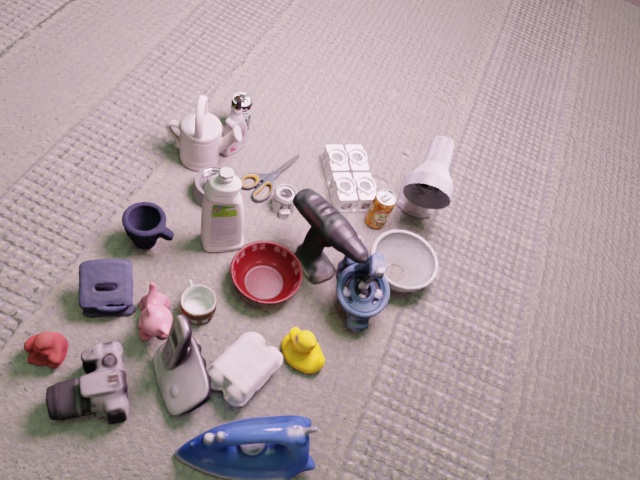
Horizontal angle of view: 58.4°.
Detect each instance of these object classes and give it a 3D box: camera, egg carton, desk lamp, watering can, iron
[{"bbox_3d":[-0.425,0.265,1.049,0.137,0.101,0.143,-8,59,-20],"label":"camera"},{"bbox_3d":[-0.152,0.257,1.149,0.107,0.069,0.150,38,55,11],"label":"egg carton"},{"bbox_3d":[0.270,-0.148,1.449,0.118,0.213,0.203,21,54,-1],"label":"desk lamp"},{"bbox_3d":[-0.280,-0.266,1.389,0.173,0.194,0.101,-8,59,-20],"label":"watering can"},{"bbox_3d":[-0.130,0.366,1.036,0.259,0.141,0.118,1,56,-14],"label":"iron"}]

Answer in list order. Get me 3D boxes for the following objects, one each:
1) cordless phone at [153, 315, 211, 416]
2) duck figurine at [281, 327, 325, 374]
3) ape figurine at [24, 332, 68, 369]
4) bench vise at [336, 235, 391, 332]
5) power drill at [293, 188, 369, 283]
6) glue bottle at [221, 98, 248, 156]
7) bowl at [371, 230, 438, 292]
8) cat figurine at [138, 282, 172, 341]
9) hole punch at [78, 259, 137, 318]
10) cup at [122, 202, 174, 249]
[{"bbox_3d":[-0.254,0.231,1.066,0.094,0.185,0.147,-17,62,-24],"label":"cordless phone"},{"bbox_3d":[-0.030,0.224,1.194,0.104,0.086,0.078,42,56,14],"label":"duck figurine"},{"bbox_3d":[-0.513,0.200,1.074,0.076,0.092,0.077,-35,71,-31],"label":"ape figurine"},{"bbox_3d":[0.085,0.069,1.247,0.122,0.219,0.207,-11,60,-21],"label":"bench vise"},{"bbox_3d":[0.012,0.005,1.278,0.076,0.208,0.229,-26,66,-28],"label":"power drill"},{"bbox_3d":[-0.211,-0.288,1.436,0.037,0.173,0.078,39,56,13],"label":"glue bottle"},{"bbox_3d":[0.193,0.061,1.372,0.167,0.074,0.167,7,55,-10],"label":"bowl"},{"bbox_3d":[-0.330,0.146,1.145,0.067,0.117,0.127,-3,58,-17],"label":"cat figurine"},{"bbox_3d":[-0.431,0.098,1.166,0.109,0.091,0.101,-2,57,-16],"label":"hole punch"},{"bbox_3d":[-0.372,-0.017,1.257,0.117,0.095,0.092,28,54,4],"label":"cup"}]
